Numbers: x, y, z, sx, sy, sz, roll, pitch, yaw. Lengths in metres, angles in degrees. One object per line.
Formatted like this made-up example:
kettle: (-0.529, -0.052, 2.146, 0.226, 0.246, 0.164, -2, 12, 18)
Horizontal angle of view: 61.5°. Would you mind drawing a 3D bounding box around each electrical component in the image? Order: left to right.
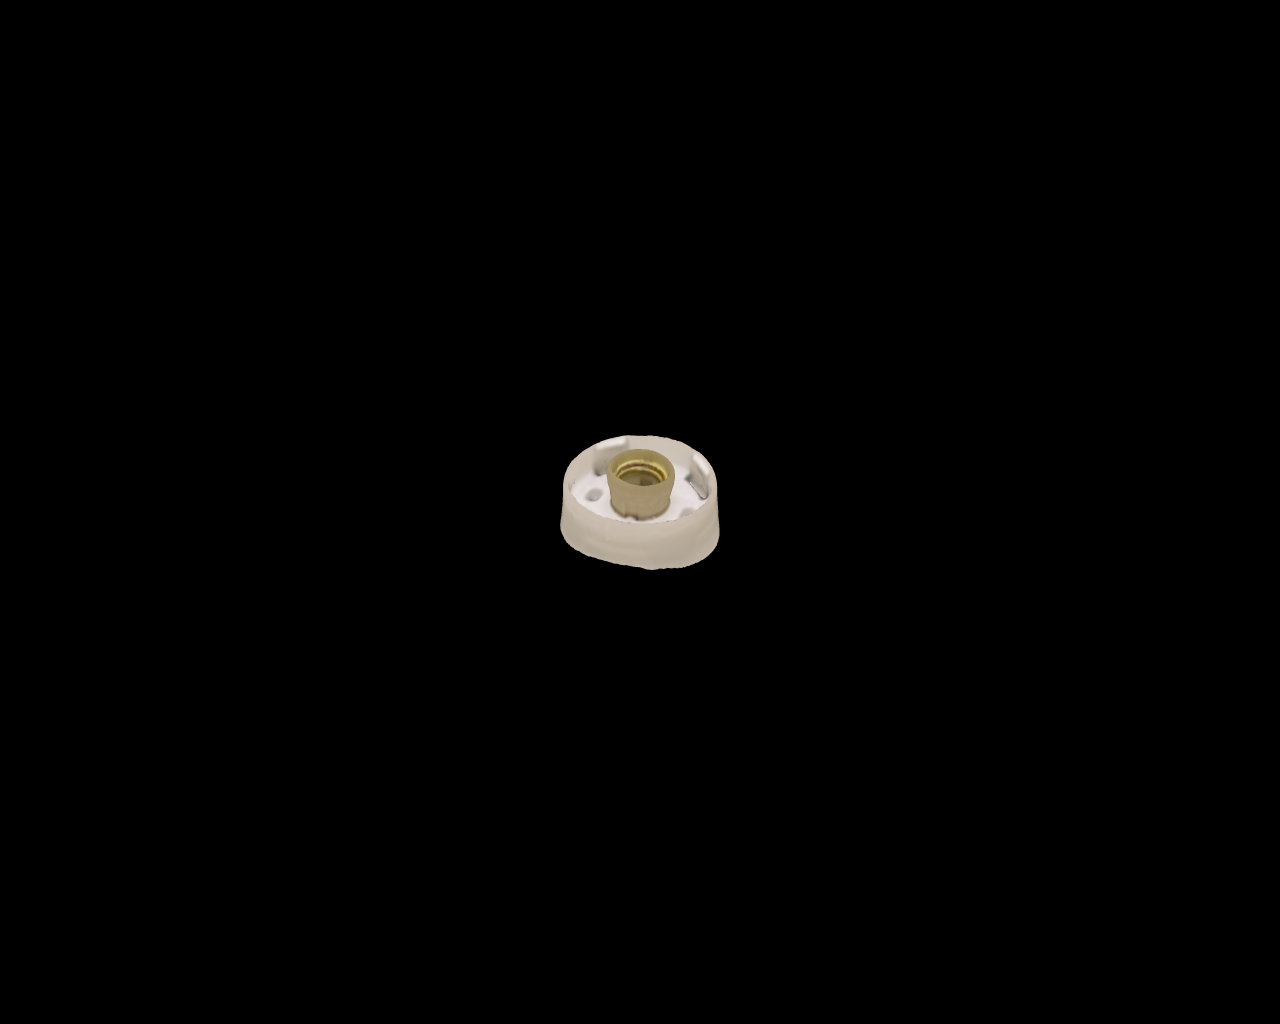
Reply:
electrical component: (0.001, -0.003, 0.650, 0.099, 0.064, 0.099, 0, 39, 0)
